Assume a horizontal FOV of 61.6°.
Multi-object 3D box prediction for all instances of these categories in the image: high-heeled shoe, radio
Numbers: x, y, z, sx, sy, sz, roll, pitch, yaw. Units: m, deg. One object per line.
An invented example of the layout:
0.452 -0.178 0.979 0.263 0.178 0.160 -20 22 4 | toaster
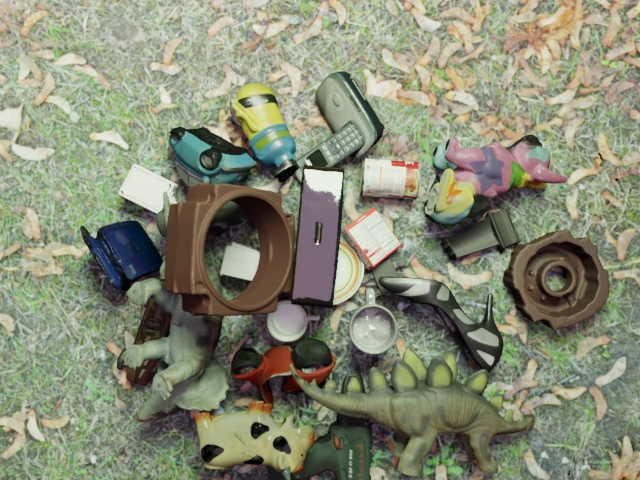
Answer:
0.211 0.148 0.950 0.249 0.086 0.145 12 84 -8 | high-heeled shoe
-0.002 -0.003 0.917 0.073 0.131 0.229 6 85 2 | radio

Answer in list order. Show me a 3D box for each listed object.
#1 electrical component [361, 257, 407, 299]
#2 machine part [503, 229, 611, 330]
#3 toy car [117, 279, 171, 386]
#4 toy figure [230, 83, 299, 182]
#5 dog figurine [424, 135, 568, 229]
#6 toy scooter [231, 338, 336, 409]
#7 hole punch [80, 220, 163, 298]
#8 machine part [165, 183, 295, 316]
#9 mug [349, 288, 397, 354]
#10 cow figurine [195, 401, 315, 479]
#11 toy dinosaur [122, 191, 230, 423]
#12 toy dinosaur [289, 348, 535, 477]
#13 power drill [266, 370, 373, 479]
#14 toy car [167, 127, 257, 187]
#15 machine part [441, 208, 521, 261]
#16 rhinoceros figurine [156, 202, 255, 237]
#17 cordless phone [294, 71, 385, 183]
0.123 0.071 0.988 0.094 0.021 0.063 -26 89 0 | electrical component
0.424 0.070 0.967 0.179 0.056 0.179 0 90 0 | machine part
-0.305 0.168 0.982 0.089 0.053 0.202 21 89 -2 | toy car
-0.095 -0.196 0.968 0.089 0.082 0.180 -29 81 -19 | toy figure
0.309 -0.100 0.945 0.219 0.108 0.191 12 84 -1 | dog figurine
-0.063 0.244 0.953 0.184 0.075 0.135 -4 122 -5 | toy scooter
-0.346 0.025 0.956 0.092 0.116 0.142 -29 89 -7 | hole punch
-0.134 0.017 0.842 0.087 0.201 0.201 -2 85 44 | machine part
0.087 0.140 0.946 0.081 0.107 0.109 -10 85 0 | mug
-0.104 0.336 0.889 0.195 0.085 0.127 -11 69 7 | cow figurine
-0.222 0.133 0.915 0.131 0.192 0.404 11 89 25 | toy dinosaur
0.173 0.289 0.922 0.471 0.105 0.198 6 88 -16 | toy dinosaur
-0.007 0.363 0.966 0.207 0.086 0.232 -10 89 -6 | power drill
-0.204 -0.133 0.958 0.162 0.109 0.102 29 112 19 | toy car
0.292 -0.004 0.980 0.139 0.039 0.084 -18 94 0 | machine part
-0.191 -0.043 0.953 0.190 0.112 0.073 -11 92 -7 | rhinoceros figurine
0.011 -0.197 0.973 0.184 0.089 0.146 -33 89 19 | cordless phone
